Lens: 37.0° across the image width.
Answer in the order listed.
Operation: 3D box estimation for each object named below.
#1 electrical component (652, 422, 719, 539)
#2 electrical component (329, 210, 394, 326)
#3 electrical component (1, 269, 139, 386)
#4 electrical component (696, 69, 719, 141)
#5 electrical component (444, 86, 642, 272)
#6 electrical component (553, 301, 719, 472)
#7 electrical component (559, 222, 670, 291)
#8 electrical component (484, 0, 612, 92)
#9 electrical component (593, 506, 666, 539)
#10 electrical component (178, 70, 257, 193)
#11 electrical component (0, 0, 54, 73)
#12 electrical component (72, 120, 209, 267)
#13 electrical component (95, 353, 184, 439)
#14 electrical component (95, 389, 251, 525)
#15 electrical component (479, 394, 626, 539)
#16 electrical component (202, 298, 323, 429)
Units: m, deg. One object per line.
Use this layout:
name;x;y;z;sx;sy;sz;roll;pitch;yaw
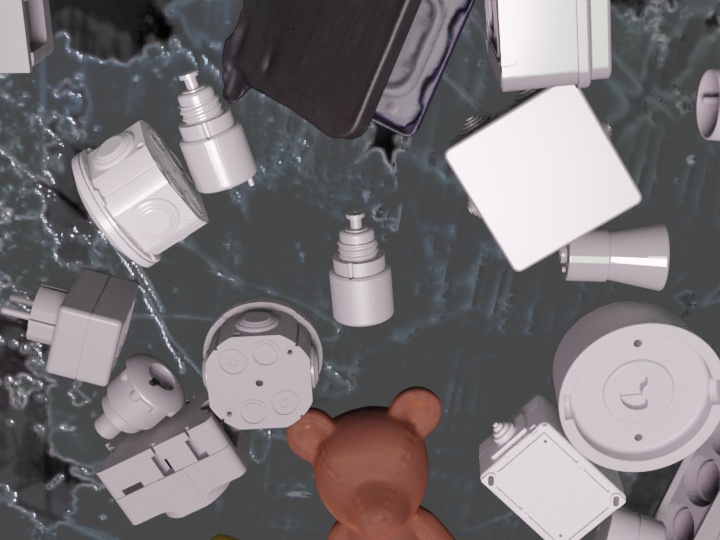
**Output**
electrical component;0.259;0.148;0.743;0.063;0.078;0.121;11;112;-22
electrical component;0.000;0.000;0.694;0.040;0.040;0.078;-5;112;1
electrical component;-0.189;0.031;0.688;0.077;0.065;0.047;15;111;-7
electrical component;0.251;-0.117;0.650;0.077;0.044;0.079;0;112;-1
electrical component;0.110;-0.061;0.661;0.100;0.048;0.099;-31;101;11
electrical component;0.181;0.072;0.716;0.108;0.060;0.108;0;112;-1
electrical component;0.162;-0.010;0.694;0.065;0.044;0.044;2;112;3
electrical component;0.101;-0.148;0.598;0.057;0.113;0.078;-5;112;4
electrical component;0.159;0.219;0.767;0.074;0.052;0.138;19;127;7
electrical component;-0.092;-0.083;0.658;0.040;0.040;0.078;-16;111;5
electrical component;-0.229;-0.190;0.600;0.089;0.061;0.150;-1;112;-1
electrical component;-0.133;-0.046;0.652;0.051;0.080;0.080;-32;109;5
electrical component;-0.153;0.090;0.725;0.062;0.048;0.048;-41;107;20
electrical component;-0.125;0.130;0.738;0.089;0.050;0.055;-26;110;9
electrical component;0.126;0.133;0.743;0.096;0.061;0.062;43;106;-9
electrical component;-0.065;0.063;0.712;0.080;0.051;0.080;0;112;-1
